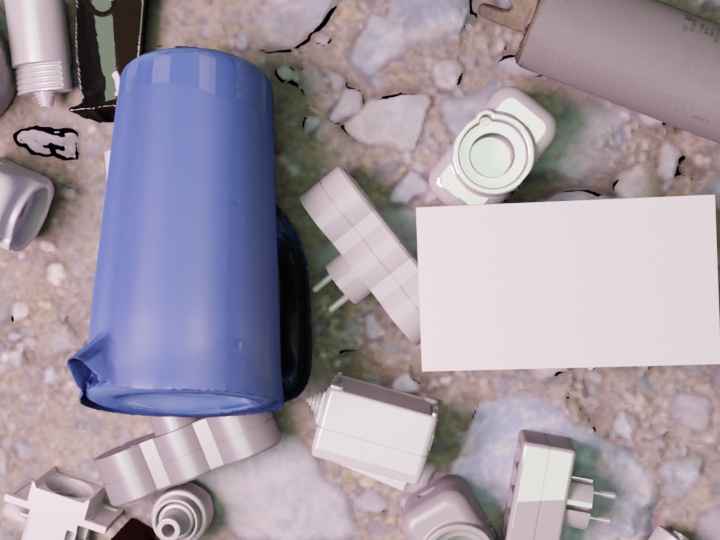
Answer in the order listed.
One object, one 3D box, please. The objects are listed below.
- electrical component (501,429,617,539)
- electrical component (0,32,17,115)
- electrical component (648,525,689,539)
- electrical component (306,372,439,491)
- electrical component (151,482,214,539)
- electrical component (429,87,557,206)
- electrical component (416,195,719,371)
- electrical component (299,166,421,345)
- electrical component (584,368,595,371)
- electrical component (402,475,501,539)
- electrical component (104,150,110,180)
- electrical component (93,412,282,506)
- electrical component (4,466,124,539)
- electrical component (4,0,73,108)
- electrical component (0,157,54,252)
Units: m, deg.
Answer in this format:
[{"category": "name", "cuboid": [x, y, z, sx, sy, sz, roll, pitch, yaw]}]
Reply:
[{"category": "electrical component", "cuboid": [0.148, 0.167, 0.786, 0.076, 0.047, 0.083, 10, 94, 4]}, {"category": "electrical component", "cuboid": [-0.306, -0.149, 0.796, 0.099, 0.064, 0.099, 0, 94, 5]}, {"category": "electrical component", "cuboid": [0.218, 0.220, 0.787, 0.044, 0.044, 0.065, 33, 91, 2]}, {"category": "electrical component", "cuboid": [0.005, 0.116, 0.787, 0.096, 0.062, 0.061, 15, 95, 4]}, {"category": "electrical component", "cuboid": [-0.135, 0.185, 0.803, 0.043, 0.062, 0.043, 0, 94, 5]}, {"category": "electrical component", "cuboid": [0.094, -0.081, 0.768, 0.054, 0.059, 0.095, 40, 96, 1]}, {"category": "electrical component", "cuboid": [0.134, 0.009, 0.709, 0.186, 0.060, 0.105, -2, 90, 7]}, {"category": "electrical component", "cuboid": [0.000, 0.000, 0.785, 0.074, 0.052, 0.138, -39, 89, 6]}, {"category": "electrical component", "cuboid": [0.146, 0.020, 0.773, 0.096, 0.061, 0.061, 38, 95, 9]}, {"category": "electrical component", "cuboid": [0.073, 0.205, 0.788, 0.054, 0.059, 0.095, -31, 91, 6]}, {"category": "electrical component", "cuboid": [-0.171, -0.060, 0.802, 0.044, 0.044, 0.065, -5, 88, 5]}, {"category": "electrical component", "cuboid": [-0.135, 0.117, 0.804, 0.138, 0.052, 0.073, -21, 92, 5]}, {"category": "electrical component", "cuboid": [-0.229, 0.191, 0.822, 0.081, 0.042, 0.063, 18, 96, 4]}, {"category": "electrical component", "cuboid": [-0.237, -0.161, 0.799, 0.043, 0.043, 0.081, -5, 94, 5]}, {"category": "electrical component", "cuboid": [-0.265, -0.050, 0.783, 0.059, 0.095, 0.053, 24, 95, 3]}]
